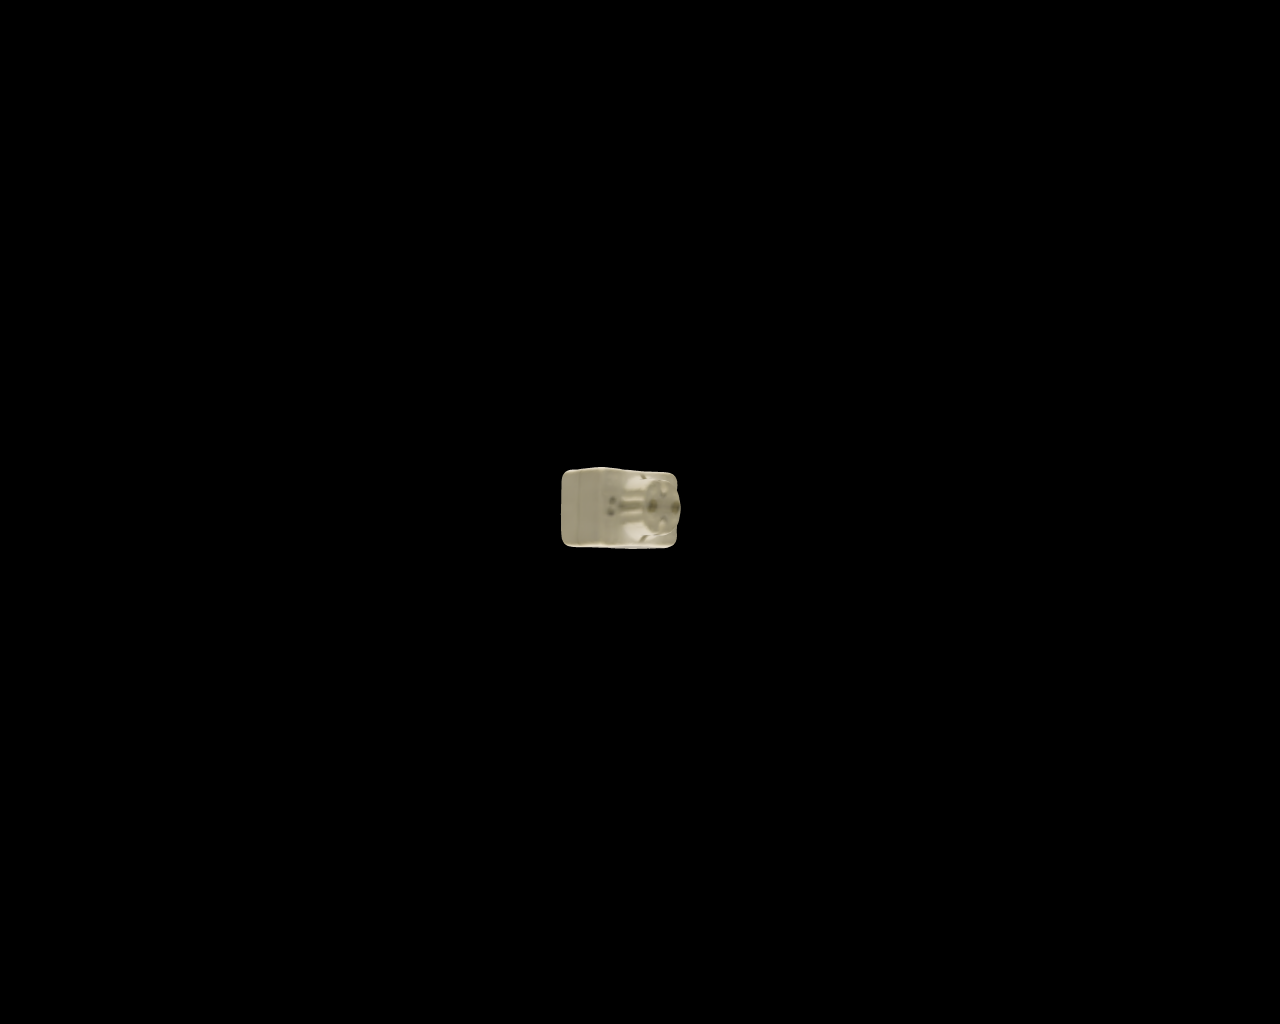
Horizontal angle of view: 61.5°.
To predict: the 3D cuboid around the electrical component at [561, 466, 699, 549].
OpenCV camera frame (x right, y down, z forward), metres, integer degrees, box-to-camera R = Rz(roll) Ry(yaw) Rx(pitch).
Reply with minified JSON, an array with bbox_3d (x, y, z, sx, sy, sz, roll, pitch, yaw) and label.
[{"bbox_3d":[0.001,-0.003,0.650,0.066,0.047,0.076,4,-6,-43],"label":"electrical component"}]
